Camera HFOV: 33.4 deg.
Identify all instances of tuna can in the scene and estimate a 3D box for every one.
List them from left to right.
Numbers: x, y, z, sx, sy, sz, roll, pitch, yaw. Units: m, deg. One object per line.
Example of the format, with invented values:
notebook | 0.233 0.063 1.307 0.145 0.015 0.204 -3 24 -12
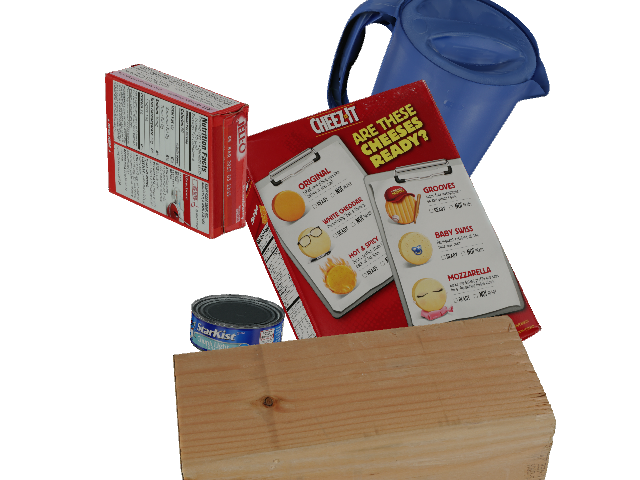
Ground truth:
tuna can | -0.076 0.078 0.974 0.086 0.034 0.086 6 15 -2

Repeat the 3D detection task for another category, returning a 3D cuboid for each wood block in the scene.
wood block | 0.021 0.115 0.632 0.206 0.090 0.091 -6 39 -7

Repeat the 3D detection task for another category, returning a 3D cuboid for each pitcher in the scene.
pitcher | 0.089 -0.110 1.008 0.144 0.149 0.243 -11 -36 -30

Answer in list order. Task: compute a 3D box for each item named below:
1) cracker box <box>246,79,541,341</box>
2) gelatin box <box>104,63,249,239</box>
cracker box | 0.044 0.006 0.807 0.164 0.214 0.072 -20 -11 -19
gelatin box | -0.079 -0.050 0.589 0.089 0.073 0.030 23 34 33
